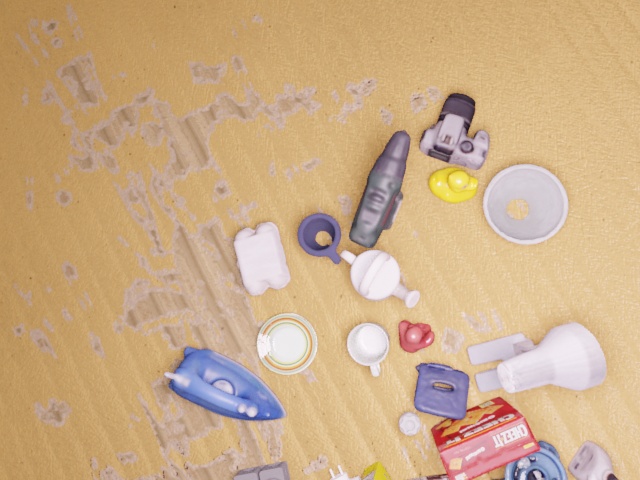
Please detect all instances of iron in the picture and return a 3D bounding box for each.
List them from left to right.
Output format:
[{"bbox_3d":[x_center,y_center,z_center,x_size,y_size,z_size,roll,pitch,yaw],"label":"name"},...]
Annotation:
[{"bbox_3d":[-0.195,0.317,1.179,0.258,0.141,0.119,22,86,9],"label":"iron"}]

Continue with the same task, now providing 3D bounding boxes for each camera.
[{"bbox_3d":[0.296,-0.235,1.211,0.143,0.101,0.137,20,86,9],"label":"camera"}]

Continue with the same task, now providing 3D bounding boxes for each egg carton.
[{"bbox_3d":[-0.127,0.041,1.241,0.107,0.069,0.150,-17,81,4],"label":"egg carton"}]

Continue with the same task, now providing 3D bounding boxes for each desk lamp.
[{"bbox_3d":[0.403,0.235,1.084,0.203,0.213,0.118,-17,81,5],"label":"desk lamp"}]

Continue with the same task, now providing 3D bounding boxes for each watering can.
[{"bbox_3d":[0.118,0.072,1.146,0.172,0.194,0.101,11,84,8],"label":"watering can"}]

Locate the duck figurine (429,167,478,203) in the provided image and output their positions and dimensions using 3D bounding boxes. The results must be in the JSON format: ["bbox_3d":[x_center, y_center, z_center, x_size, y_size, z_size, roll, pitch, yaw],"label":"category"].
[{"bbox_3d":[0.283,-0.122,1.206,0.104,0.086,0.077,11,84,8],"label":"duck figurine"}]

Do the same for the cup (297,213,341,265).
[{"bbox_3d":[0.011,0.004,1.217,0.091,0.095,0.117,-36,80,1],"label":"cup"}]

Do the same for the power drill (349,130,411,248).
[{"bbox_3d":[0.125,-0.091,1.158,0.075,0.208,0.230,21,86,9],"label":"power drill"}]

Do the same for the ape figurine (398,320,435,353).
[{"bbox_3d":[0.194,0.196,1.174,0.077,0.092,0.076,42,89,10],"label":"ape figurine"}]

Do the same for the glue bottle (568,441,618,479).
[{"bbox_3d":[0.519,0.430,1.067,0.037,0.173,0.078,36,88,10],"label":"glue bottle"}]

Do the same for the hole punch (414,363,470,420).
[{"bbox_3d":[0.243,0.303,1.156,0.108,0.091,0.101,10,84,8],"label":"hole punch"}]

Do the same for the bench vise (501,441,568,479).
[{"bbox_3d":[0.385,0.480,1.053,0.121,0.220,0.207,28,87,9],"label":"bench vise"}]

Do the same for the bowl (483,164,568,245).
[{"bbox_3d":[0.420,-0.069,1.189,0.167,0.075,0.167,-1,83,7],"label":"bowl"}]
